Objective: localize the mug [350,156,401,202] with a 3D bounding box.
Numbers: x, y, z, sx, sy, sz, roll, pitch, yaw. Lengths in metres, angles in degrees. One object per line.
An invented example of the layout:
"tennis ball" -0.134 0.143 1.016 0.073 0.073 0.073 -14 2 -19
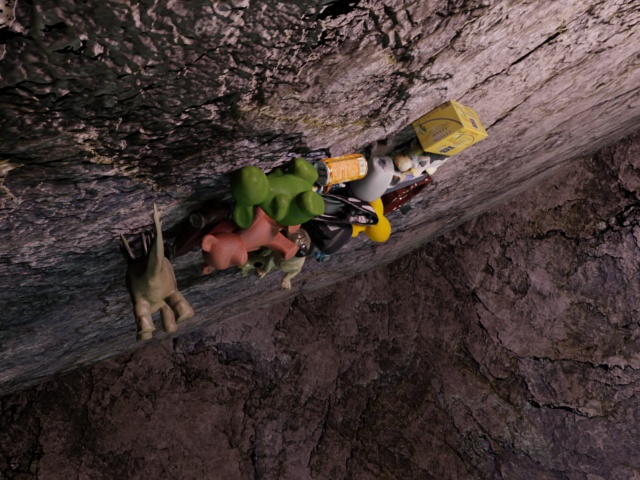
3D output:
"mug" 0.135 -0.143 1.221 0.109 0.081 0.107 7 155 -14

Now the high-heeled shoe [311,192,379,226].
"high-heeled shoe" 0.024 -0.061 1.206 0.248 0.145 0.086 -18 137 -52

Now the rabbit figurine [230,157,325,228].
"rabbit figurine" -0.102 -0.093 0.992 0.159 0.121 0.170 -22 154 37

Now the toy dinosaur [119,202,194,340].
"toy dinosaur" -0.328 0.077 1.036 0.105 0.198 0.471 -16 168 -30

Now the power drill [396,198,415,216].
"power drill" 0.177 -0.089 1.669 0.207 0.086 0.232 -12 165 -15

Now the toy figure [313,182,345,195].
"toy figure" -0.010 -0.115 1.133 0.154 0.064 0.057 -24 137 -37

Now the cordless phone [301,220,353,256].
"cordless phone" -0.002 -0.004 1.358 0.089 0.147 0.184 -20 146 -32

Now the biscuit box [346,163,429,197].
"biscuit box" 0.167 -0.151 1.333 0.203 0.059 0.063 -21 172 -13

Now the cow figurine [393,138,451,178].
"cow figurine" 0.243 -0.197 1.239 0.098 0.068 0.167 -38 166 37

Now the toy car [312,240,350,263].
"toy car" 0.011 -0.006 1.652 0.103 0.109 0.161 14 138 -41

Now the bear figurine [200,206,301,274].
"bear figurine" -0.147 0.008 1.109 0.196 0.132 0.120 -40 151 -44

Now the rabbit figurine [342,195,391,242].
"rabbit figurine" 0.111 -0.057 1.412 0.162 0.173 0.122 119 -6 -53

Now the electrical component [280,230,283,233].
"electrical component" -0.086 -0.025 1.478 0.075 0.048 0.119 -15 166 -33

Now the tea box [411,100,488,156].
"tea box" 0.276 -0.231 1.131 0.098 0.068 0.169 -29 169 32

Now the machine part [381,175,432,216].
"machine part" 0.216 -0.132 1.463 0.179 0.056 0.179 -34 169 -7

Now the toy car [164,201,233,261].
"toy car" -0.260 -0.019 1.107 0.202 0.053 0.089 -36 174 40

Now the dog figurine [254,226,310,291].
"dog figurine" -0.067 0.010 1.321 0.121 0.172 0.190 20 135 -17

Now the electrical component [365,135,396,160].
"electrical component" 0.125 -0.193 1.132 0.063 0.021 0.094 -22 171 -5

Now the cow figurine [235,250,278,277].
"cow figurine" -0.161 0.051 1.514 0.195 0.085 0.127 -3 -169 37
